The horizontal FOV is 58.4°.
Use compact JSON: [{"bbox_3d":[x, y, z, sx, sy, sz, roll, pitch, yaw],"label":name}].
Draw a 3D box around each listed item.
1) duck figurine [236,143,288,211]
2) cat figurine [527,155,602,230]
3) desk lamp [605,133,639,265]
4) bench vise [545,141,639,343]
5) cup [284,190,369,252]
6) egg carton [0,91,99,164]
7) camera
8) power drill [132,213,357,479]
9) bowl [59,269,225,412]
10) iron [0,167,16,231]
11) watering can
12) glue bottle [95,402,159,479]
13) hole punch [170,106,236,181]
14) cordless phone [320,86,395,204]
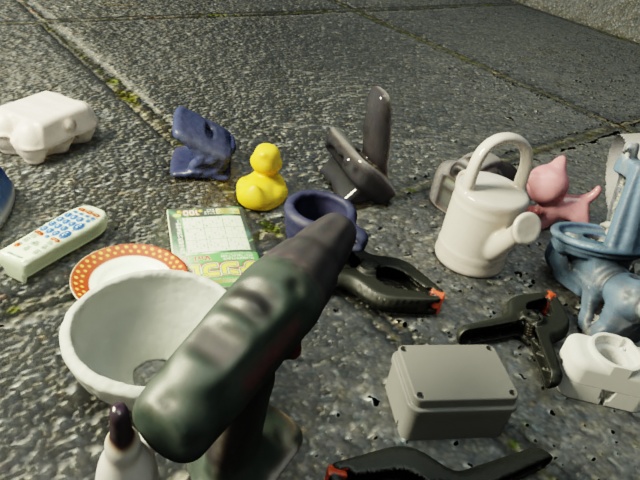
[{"bbox_3d":[-0.084,-0.100,0.854,0.077,0.086,0.104,14,35,6],"label":"duck figurine"},{"bbox_3d":[0.378,-0.074,0.907,0.127,0.118,0.067,12,34,3],"label":"cat figurine"},{"bbox_3d":[0.480,-0.035,0.794,0.203,0.213,0.118,12,34,4],"label":"desk lamp"},{"bbox_3d":[0.378,0.005,0.704,0.122,0.220,0.206,-8,38,-24],"label":"bench vise"},{"bbox_3d":[0.007,0.003,0.721,0.117,0.095,0.092,30,39,26],"label":"cup"},{"bbox_3d":[-0.426,-0.177,0.890,0.107,0.069,0.150,20,36,15],"label":"egg carton"},{"bbox_3d":[0.271,-0.086,0.912,0.137,0.101,0.142,-17,43,-34],"label":"camera"},{"bbox_3d":[-0.049,0.105,0.459,0.075,0.208,0.230,24,37,19],"label":"power drill"},{"bbox_3d":[-0.156,0.106,0.549,0.167,0.075,0.167,7,35,-5],"label":"bowl"},{"bbox_3d":[-0.444,-0.060,0.653,0.118,0.141,0.258,13,34,4],"label":"iron"},{"bbox_3d":[0.231,-0.049,0.766,0.101,0.194,0.172,-17,43,-33],"label":"watering can"},{"bbox_3d":[-0.128,0.166,0.381,0.037,0.173,0.078,4,35,-9],"label":"glue bottle"},{"bbox_3d":[-0.183,-0.155,0.902,0.101,0.091,0.108,2,35,-12],"label":"hole punch"},{"bbox_3d":[0.069,-0.162,0.894,0.094,0.185,0.147,-9,39,-25],"label":"cordless phone"}]
